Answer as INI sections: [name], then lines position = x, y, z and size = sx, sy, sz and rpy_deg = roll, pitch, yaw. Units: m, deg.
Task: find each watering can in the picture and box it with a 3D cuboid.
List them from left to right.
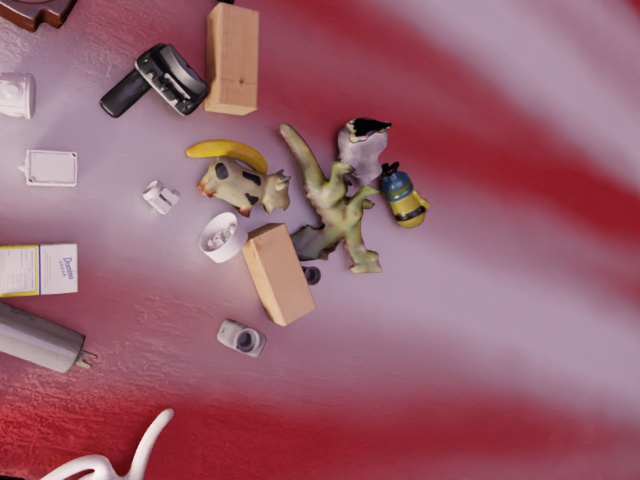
[watering can]
position = -0.399, 0.495, 0.970
size = 0.351, 0.104, 0.222
rpy_deg = -29, 105, -25

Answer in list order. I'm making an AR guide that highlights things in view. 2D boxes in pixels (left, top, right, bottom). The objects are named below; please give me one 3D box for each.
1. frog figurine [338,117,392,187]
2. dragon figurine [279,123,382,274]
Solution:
[frog figurine]
position = 0.108, -0.217, 1.276
size = 0.139, 0.124, 0.155
rpy_deg = -40, 146, -31
[dragon figurine]
position = 0.004, -0.061, 1.208
size = 0.407, 0.122, 0.244
rpy_deg = 36, 82, -17
